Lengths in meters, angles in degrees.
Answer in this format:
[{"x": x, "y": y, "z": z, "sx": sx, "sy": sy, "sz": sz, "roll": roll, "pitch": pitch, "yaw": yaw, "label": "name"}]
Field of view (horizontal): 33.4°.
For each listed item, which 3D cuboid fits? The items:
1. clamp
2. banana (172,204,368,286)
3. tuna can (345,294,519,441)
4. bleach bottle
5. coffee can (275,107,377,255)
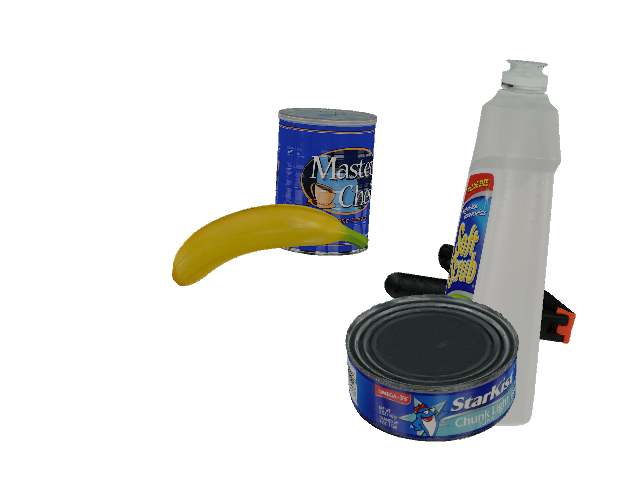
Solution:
[{"x": 0.157, "y": 0.048, "z": 0.997, "sx": 0.172, "sy": 0.039, "sz": 0.120, "roll": 20, "pitch": 32, "yaw": 19, "label": "clamp"}, {"x": -0.061, "y": 0.003, "z": 0.912, "sx": 0.198, "sy": 0.069, "sz": 0.037, "roll": -10, "pitch": 38, "yaw": 29, "label": "banana"}, {"x": 0.056, "y": 0.063, "z": 0.536, "sx": 0.086, "sy": 0.034, "sz": 0.086, "roll": -3, "pitch": 27, "yaw": 1, "label": "tuna can"}, {"x": 0.128, "y": -0.002, "z": 0.759, "sx": 0.068, "sy": 0.251, "sz": 0.102, "roll": 3, "pitch": 14, "yaw": -8, "label": "bleach bottle"}, {"x": 0.004, "y": -0.064, "z": 1.121, "sx": 0.103, "sy": 0.140, "sz": 0.103, "roll": 3, "pitch": 13, "yaw": -1, "label": "coffee can"}]
